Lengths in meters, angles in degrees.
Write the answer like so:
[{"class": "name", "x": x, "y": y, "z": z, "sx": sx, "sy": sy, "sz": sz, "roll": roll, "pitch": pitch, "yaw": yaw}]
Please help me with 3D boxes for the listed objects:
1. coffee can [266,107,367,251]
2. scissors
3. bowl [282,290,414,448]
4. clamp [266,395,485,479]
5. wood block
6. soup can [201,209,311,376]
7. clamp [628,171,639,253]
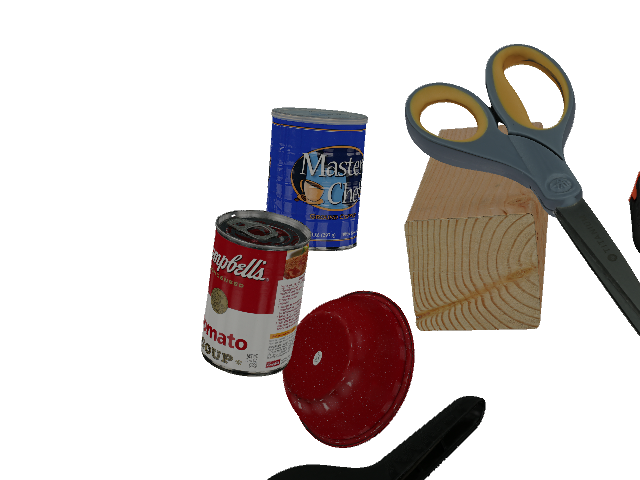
[{"class": "coffee can", "x": -0.006, "y": -0.068, "z": 1.148, "sx": 0.103, "sy": 0.140, "sz": 0.103, "roll": 4, "pitch": 12, "yaw": -1}, {"class": "scissors", "x": 0.093, "y": -0.025, "z": 0.510, "sx": 0.096, "sy": 0.201, "sz": 0.016, "roll": -7, "pitch": -42, "yaw": 6}, {"class": "bowl", "x": 0.014, "y": 0.121, "z": 1.057, "sx": 0.162, "sy": 0.162, "sz": 0.055, "roll": 0, "pitch": -17, "yaw": 45}, {"class": "clamp", "x": 0.030, "y": 0.158, "z": 0.636, "sx": 0.210, "sy": 0.036, "sz": 0.164, "roll": -6, "pitch": 30, "yaw": -3}, {"class": "wood block", "x": 0.129, "y": -0.017, "z": 0.835, "sx": 0.091, "sy": 0.090, "sz": 0.206, "roll": -2, "pitch": 23, "yaw": 14}, {"class": "soup can", "x": -0.047, "y": 0.037, "z": 0.764, "sx": 0.068, "sy": 0.102, "sz": 0.068, "roll": 8, "pitch": 21, "yaw": -3}, {"class": "clamp", "x": 0.269, "y": 0.015, "z": 0.694, "sx": 0.120, "sy": 0.039, "sz": 0.171, "roll": -3, "pitch": 46, "yaw": -21}]
